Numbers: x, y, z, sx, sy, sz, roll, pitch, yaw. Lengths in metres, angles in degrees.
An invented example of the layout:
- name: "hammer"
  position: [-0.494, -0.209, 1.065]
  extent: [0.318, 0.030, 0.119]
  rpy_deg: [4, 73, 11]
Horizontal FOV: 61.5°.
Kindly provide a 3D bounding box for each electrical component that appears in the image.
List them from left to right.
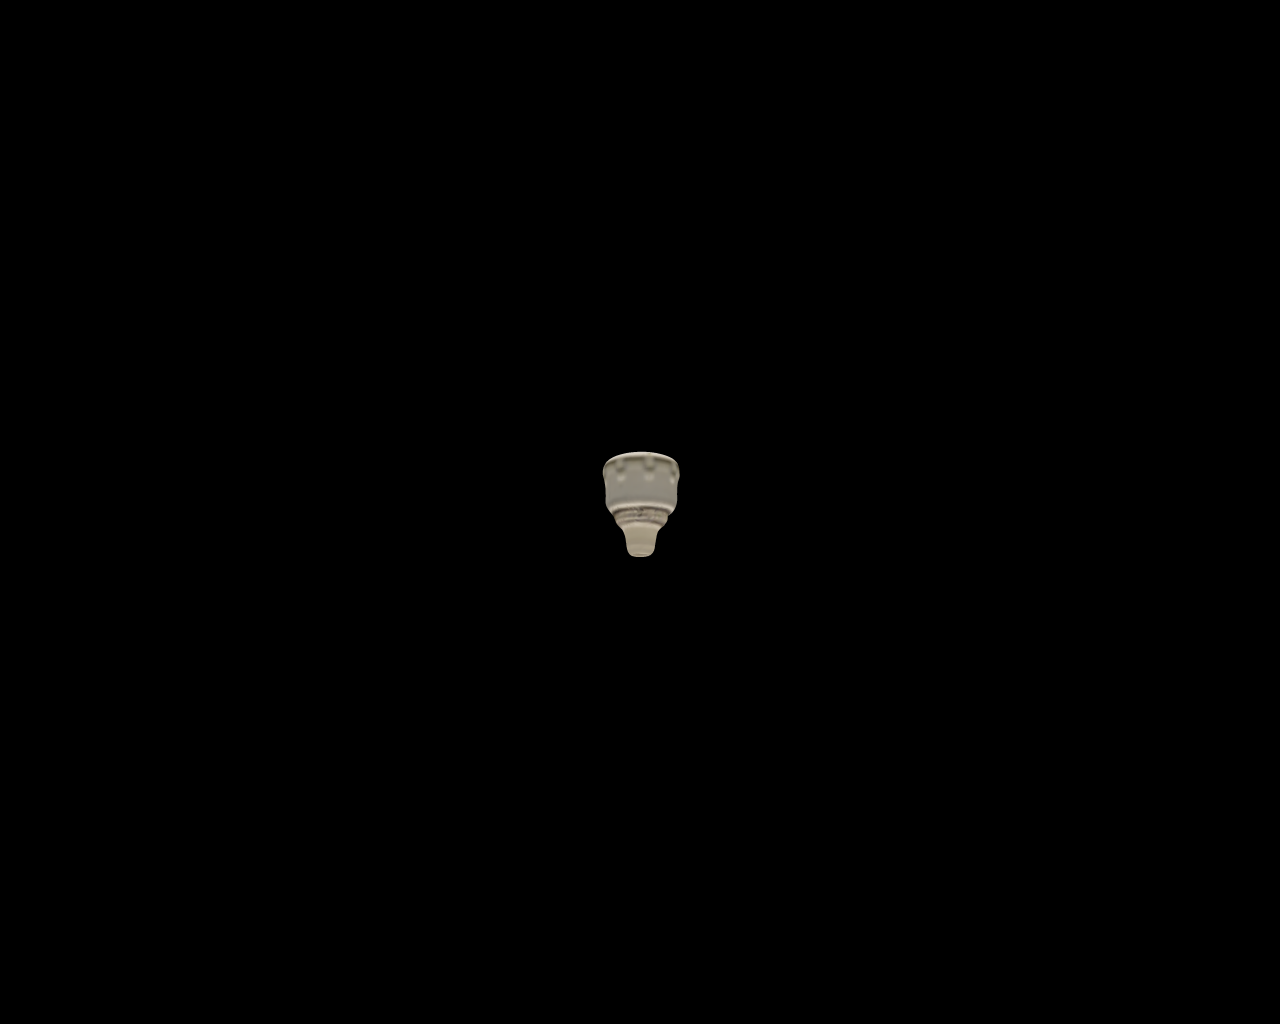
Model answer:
- name: "electrical component"
  position: [0.001, -0.003, 0.650]
  extent: [0.048, 0.062, 0.048]
  rpy_deg: [0, -15, 0]
